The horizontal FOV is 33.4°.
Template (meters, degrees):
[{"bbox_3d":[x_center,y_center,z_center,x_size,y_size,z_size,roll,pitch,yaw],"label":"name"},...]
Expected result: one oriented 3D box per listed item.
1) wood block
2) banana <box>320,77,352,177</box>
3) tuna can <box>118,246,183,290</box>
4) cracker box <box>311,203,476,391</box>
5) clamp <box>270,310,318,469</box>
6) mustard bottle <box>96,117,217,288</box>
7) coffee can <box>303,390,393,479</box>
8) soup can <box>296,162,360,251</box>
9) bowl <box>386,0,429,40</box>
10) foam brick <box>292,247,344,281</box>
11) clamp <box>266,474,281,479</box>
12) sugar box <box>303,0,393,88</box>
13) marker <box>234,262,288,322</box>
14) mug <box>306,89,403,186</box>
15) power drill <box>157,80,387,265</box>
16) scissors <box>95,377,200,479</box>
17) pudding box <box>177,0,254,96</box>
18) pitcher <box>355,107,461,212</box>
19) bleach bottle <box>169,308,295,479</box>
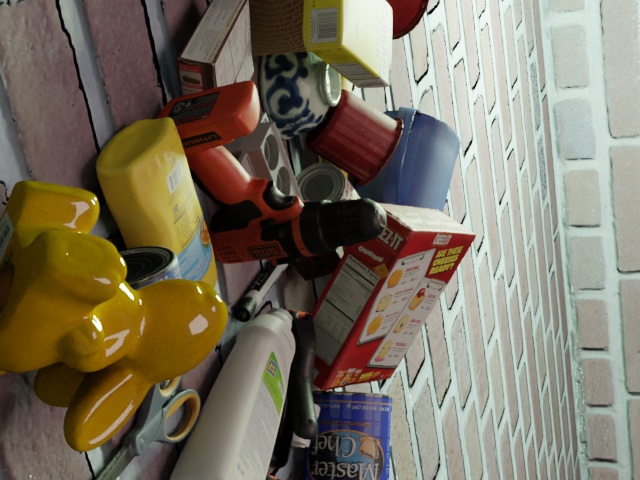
[{"bbox_3d":[-0.020,-0.273,1.153,0.205,0.090,0.091,-54,138,-57],"label":"wood block"},{"bbox_3d":[0.024,-0.158,1.326,0.069,0.037,0.198,31,61,-54],"label":"banana"},{"bbox_3d":[-0.148,0.036,0.819,0.086,0.086,0.034,-49,133,-59],"label":"tuna can"},{"bbox_3d":[0.071,0.064,1.236,0.163,0.072,0.214,2,120,-57],"label":"cracker box"},{"bbox_3d":[-0.024,0.151,1.135,0.120,0.039,0.171,144,-47,-60],"label":"clamp"},{"bbox_3d":[-0.129,0.000,0.905,0.096,0.058,0.191,-69,150,-54],"label":"mustard bottle"},{"bbox_3d":[0.032,0.249,1.243,0.102,0.103,0.140,26,65,-66],"label":"coffee can"},{"bbox_3d":[0.014,-0.039,1.260,0.102,0.069,0.068,51,43,-56],"label":"soup can"},{"bbox_3d":[0.051,-0.310,1.275,0.055,0.162,0.162,-32,120,-42],"label":"bowl"},{"bbox_3d":[-0.008,0.001,1.202,0.078,0.053,0.051,56,21,-56],"label":"foam brick"},{"bbox_3d":[-0.061,0.298,1.016,0.209,0.036,0.165,-73,-170,-50],"label":"clamp"},{"bbox_3d":[0.033,-0.220,1.099,0.176,0.048,0.093,12,79,-68],"label":"sugar box"},{"bbox_3d":[-0.062,0.050,1.128,0.121,0.020,0.020,-56,139,-56],"label":"marker"},{"bbox_3d":[0.039,-0.130,1.254,0.081,0.093,0.117,31,37,-17],"label":"mug"},{"bbox_3d":[-0.052,-0.053,0.961,0.187,0.185,0.057,58,34,-36],"label":"power drill"},{"bbox_3d":[-0.153,0.150,0.895,0.201,0.016,0.096,-21,107,-68],"label":"scissors"},{"bbox_3d":[-0.096,-0.165,1.002,0.090,0.039,0.113,87,14,-46],"label":"pudding box"},{"bbox_3d":[0.100,-0.046,1.400,0.149,0.145,0.242,31,59,-30],"label":"pitcher"},{"bbox_3d":[-0.070,0.166,1.046,0.250,0.068,0.102,-69,151,-48],"label":"bleach bottle"}]
